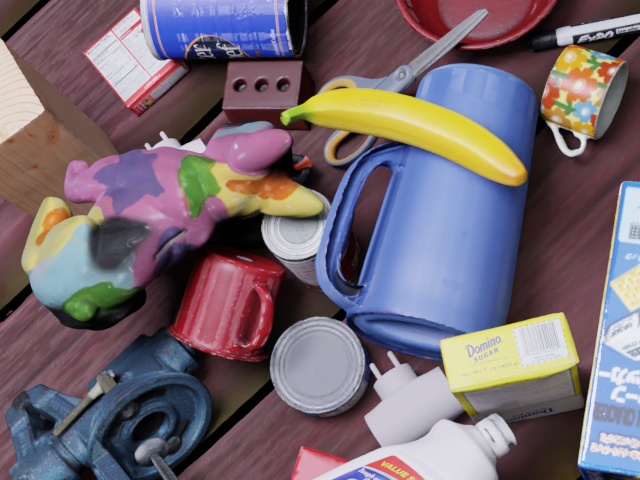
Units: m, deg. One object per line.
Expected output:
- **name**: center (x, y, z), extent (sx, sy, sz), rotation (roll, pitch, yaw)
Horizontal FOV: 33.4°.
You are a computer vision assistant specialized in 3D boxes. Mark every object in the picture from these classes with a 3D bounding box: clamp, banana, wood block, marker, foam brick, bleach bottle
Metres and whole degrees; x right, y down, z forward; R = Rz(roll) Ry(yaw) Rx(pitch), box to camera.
- **clamp**: center (-0.096, -0.012, 0.999), extent (0.210, 0.036, 0.164), rotation (-24, 94, -4)
- **banana**: center (0.071, -0.086, 0.851), extent (0.198, 0.037, 0.069), rotation (14, 48, 10)
- **wood block**: center (-0.259, -0.083, 0.988), extent (0.090, 0.206, 0.091), rotation (-35, 67, 2)
- **marker**: center (0.251, -0.192, 0.983), extent (0.121, 0.020, 0.020), rotation (-8, 70, 13)
- **foam brick**: center (-0.049, -0.139, 1.032), extent (0.078, 0.051, 0.053), rotation (1, 72, 16)
- **bleach bottle**: center (0.034, 0.206, 0.811), extent (0.250, 0.068, 0.103), rotation (-32, 45, -7)

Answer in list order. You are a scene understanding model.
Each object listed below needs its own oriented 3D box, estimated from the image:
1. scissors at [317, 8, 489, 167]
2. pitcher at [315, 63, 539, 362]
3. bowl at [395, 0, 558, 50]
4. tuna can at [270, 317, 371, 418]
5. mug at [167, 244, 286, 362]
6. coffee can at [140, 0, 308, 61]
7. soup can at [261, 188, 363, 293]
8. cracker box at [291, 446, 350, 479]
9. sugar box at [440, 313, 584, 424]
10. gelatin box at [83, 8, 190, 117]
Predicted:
- **scissors**: center (0.063, -0.157, 0.991), extent (0.202, 0.016, 0.096), rotation (-51, 54, 17)
- **pitcher**: center (0.103, -0.026, 0.907), extent (0.145, 0.149, 0.243), rotation (5, 70, 28)
- **bowl**: center (0.152, -0.241, 1.006), extent (0.162, 0.055, 0.162), rotation (-5, 71, 14)
- **tuna can**: center (0.001, 0.113, 0.944), extent (0.086, 0.033, 0.086), rotation (-5, 71, 14)
- **mug**: center (-0.073, 0.056, 0.933), extent (0.117, 0.093, 0.081), rotation (30, 104, 58)
- **coffee can**: center (-0.089, -0.224, 1.019), extent (0.140, 0.103, 0.103), rotation (1, 73, 10)
- **soup can**: center (-0.006, 0.001, 0.946), extent (0.068, 0.102, 0.068), rotation (-5, 71, 14)
- **cracker box**: center (0.032, 0.296, 0.857), extent (0.164, 0.072, 0.213), rotation (15, 76, 18)
- **sugar box**: center (0.153, 0.105, 0.828), extent (0.093, 0.176, 0.048), rotation (-13, 71, 10)
- **gelatin box**: center (-0.189, -0.184, 1.097), extent (0.073, 0.030, 0.089), rotation (-42, 68, 2)
